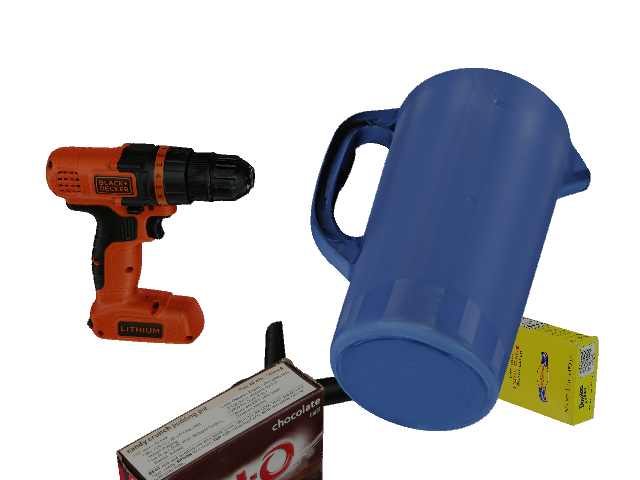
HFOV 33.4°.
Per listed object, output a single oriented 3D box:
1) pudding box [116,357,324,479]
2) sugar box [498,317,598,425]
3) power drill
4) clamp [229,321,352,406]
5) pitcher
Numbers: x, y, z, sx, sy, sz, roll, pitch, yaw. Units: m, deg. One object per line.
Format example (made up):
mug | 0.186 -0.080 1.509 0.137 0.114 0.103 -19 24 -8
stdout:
pudding box | -0.050 0.126 0.570 0.113 0.090 0.039 -28 46 -33
sugar box | 0.221 0.133 1.183 0.048 0.093 0.177 -9 15 -43
power drill | -0.148 0.002 0.966 0.184 0.188 0.057 4 27 8
clamp | -0.024 0.158 1.092 0.165 0.036 0.209 16 30 21
pitcher | 0.078 0.001 0.731 0.149 0.242 0.145 -21 -56 39
